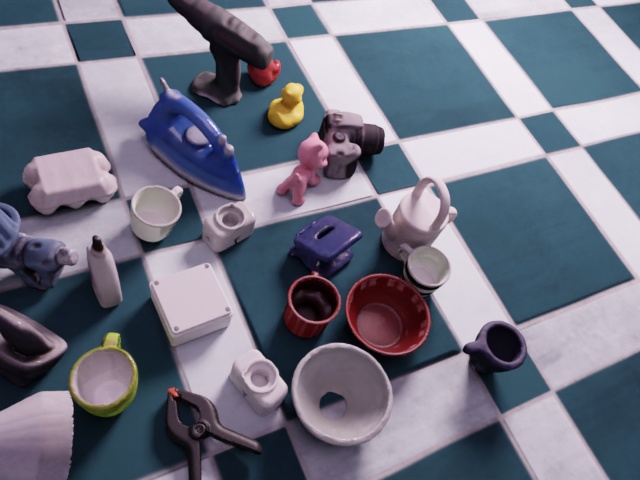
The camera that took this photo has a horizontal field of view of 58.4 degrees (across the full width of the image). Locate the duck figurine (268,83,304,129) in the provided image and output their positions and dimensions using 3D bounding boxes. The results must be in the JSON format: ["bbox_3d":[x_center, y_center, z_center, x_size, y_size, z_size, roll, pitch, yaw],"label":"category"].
[{"bbox_3d":[-0.069,-0.302,1.258,0.077,0.086,0.105,32,55,6],"label":"duck figurine"}]

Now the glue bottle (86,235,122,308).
[{"bbox_3d":[-0.347,0.040,0.908,0.037,0.173,0.078,-22,66,-26],"label":"glue bottle"}]

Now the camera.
[{"bbox_3d":[0.073,-0.214,1.233,0.137,0.100,0.143,3,58,-14],"label":"camera"}]

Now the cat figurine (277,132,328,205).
[{"bbox_3d":[-0.026,-0.152,1.155,0.067,0.117,0.128,30,55,5],"label":"cat figurine"}]

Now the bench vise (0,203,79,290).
[{"bbox_3d":[-0.483,-0.019,0.878,0.208,0.219,0.121,-1,59,-16],"label":"bench vise"}]

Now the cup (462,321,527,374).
[{"bbox_3d":[0.299,0.205,1.034,0.118,0.095,0.091,-2,59,-17],"label":"cup"}]

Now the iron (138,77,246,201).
[{"bbox_3d":[-0.230,-0.197,1.111,0.258,0.141,0.119,40,57,11],"label":"iron"}]

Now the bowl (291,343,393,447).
[{"bbox_3d":[0.029,0.259,0.935,0.167,0.074,0.167,7,57,-11],"label":"bowl"}]

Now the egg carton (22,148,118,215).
[{"bbox_3d":[-0.450,-0.107,1.035,0.151,0.069,0.107,-17,64,-25],"label":"egg carton"}]

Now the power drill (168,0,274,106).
[{"bbox_3d":[-0.214,-0.392,1.199,0.229,0.208,0.076,23,55,-1],"label":"power drill"}]

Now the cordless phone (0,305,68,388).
[{"bbox_3d":[-0.450,0.123,0.818,0.147,0.185,0.094,27,55,2],"label":"cordless phone"}]

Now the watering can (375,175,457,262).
[{"bbox_3d":[0.189,-0.043,1.100,0.173,0.194,0.100,-31,71,-30],"label":"watering can"}]

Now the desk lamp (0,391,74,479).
[{"bbox_3d":[-0.406,0.272,0.719,0.203,0.213,0.118,-3,59,-17],"label":"desk lamp"}]

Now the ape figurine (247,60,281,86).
[{"bbox_3d":[-0.127,-0.404,1.303,0.078,0.092,0.076,18,55,-4],"label":"ape figurine"}]

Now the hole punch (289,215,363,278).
[{"bbox_3d":[0.010,0.004,1.082,0.109,0.091,0.101,-36,73,-31],"label":"hole punch"}]
